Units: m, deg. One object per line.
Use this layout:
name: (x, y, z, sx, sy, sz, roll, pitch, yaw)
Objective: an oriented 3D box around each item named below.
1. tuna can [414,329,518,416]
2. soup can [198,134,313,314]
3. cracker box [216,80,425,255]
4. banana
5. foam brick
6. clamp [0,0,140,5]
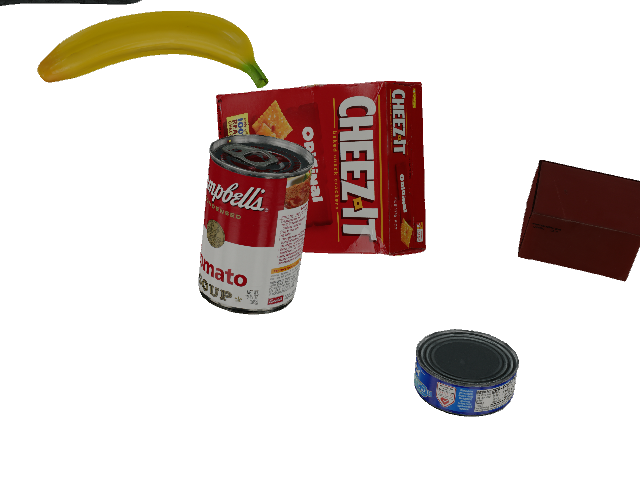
tuna can: (0.122, 0.111, 0.897, 0.086, 0.034, 0.086, 2, 26, -1)
soup can: (-0.044, -0.011, 0.706, 0.068, 0.102, 0.068, 7, 25, -3)
cracker box: (-0.004, -0.070, 1.060, 0.214, 0.164, 0.071, 2, 7, 39)
banana: (-0.144, -0.169, 0.929, 0.197, 0.069, 0.037, 0, -33, -3)
foam brick: (0.183, -0.014, 0.743, 0.078, 0.051, 0.053, 14, -37, 7)
clamp: (-0.188, -0.151, 0.595, 0.171, 0.039, 0.120, -8, 24, -17)
